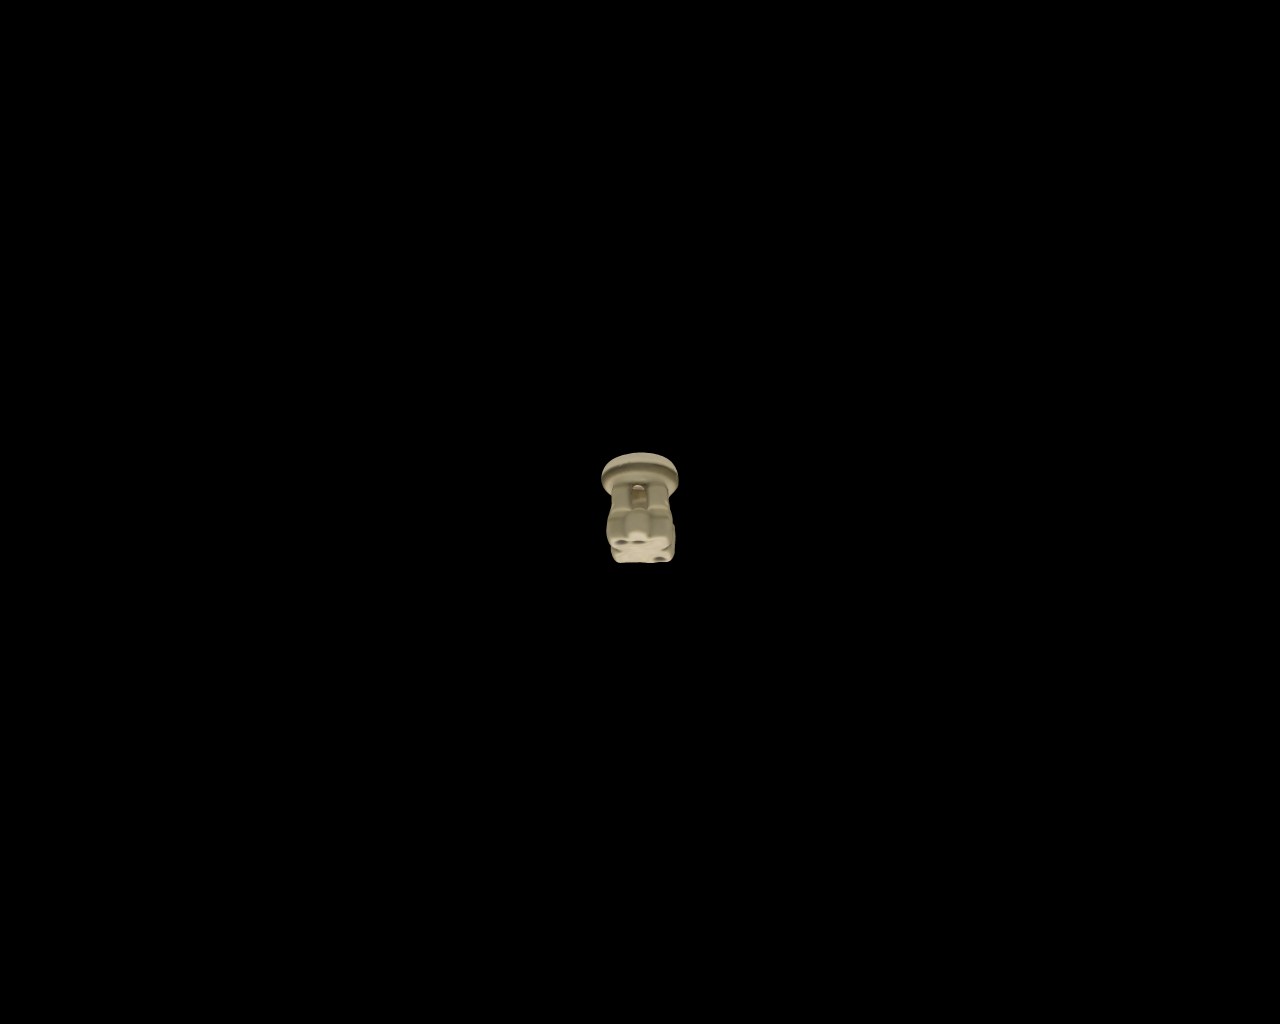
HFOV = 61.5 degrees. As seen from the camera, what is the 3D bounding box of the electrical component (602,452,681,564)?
[{"bbox_3d":[0.001,-0.003,0.650,0.048,0.055,0.066,-1,-23,3],"label":"electrical component"}]
